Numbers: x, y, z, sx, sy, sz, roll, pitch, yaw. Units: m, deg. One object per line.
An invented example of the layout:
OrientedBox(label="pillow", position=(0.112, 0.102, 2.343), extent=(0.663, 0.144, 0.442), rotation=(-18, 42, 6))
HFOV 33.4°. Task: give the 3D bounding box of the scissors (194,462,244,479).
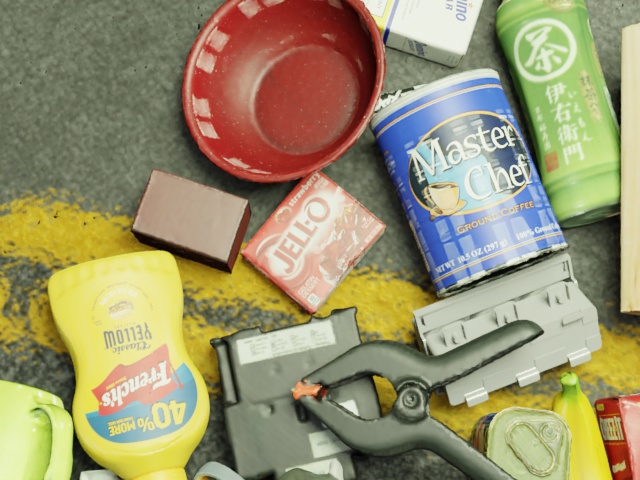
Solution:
OrientedBox(label="scissors", position=(-0.029, 0.245, 0.752), extent=(0.202, 0.096, 0.016), rotation=(52, 40, 2))

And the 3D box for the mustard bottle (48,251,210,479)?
OrientedBox(label="mustard bottle", position=(-0.131, 0.107, 0.764), extent=(0.096, 0.058, 0.191), rotation=(-11, 72, -15))

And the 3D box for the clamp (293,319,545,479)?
OrientedBox(label="clamp", position=(0.071, 0.100, 0.722), extent=(0.171, 0.039, 0.120), rotation=(13, 74, 12))

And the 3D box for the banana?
OrientedBox(label="banana", position=(0.193, 0.193, 0.765), extent=(0.037, 0.069, 0.198), rotation=(-15, 81, 20))

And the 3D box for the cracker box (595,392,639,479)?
OrientedBox(label="cracker box", position=(0.304, 0.207, 0.762), extent=(0.164, 0.072, 0.214), rotation=(-9, 80, -3))

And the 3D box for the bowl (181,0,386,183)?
OrientedBox(label="bowl", position=(-0.021, -0.114, 0.804), extent=(0.162, 0.055, 0.162), rotation=(-5, 76, 20))

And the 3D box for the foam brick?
OrientedBox(label="foam brick", position=(-0.096, -0.014, 0.802), extent=(0.078, 0.053, 0.051), rotation=(19, 81, 3))

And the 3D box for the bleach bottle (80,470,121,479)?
OrientedBox(label="bleach bottle", position=(-0.157, 0.290, 0.747), extent=(0.102, 0.068, 0.251), rotation=(-4, 78, -2))

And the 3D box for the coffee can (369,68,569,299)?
OrientedBox(label="coffee can", position=(0.108, -0.040, 0.784), extent=(0.102, 0.103, 0.140), rotation=(-20, 82, -4))

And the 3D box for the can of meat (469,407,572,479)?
OrientedBox(label="can of meat", position=(0.138, 0.171, 0.759), extent=(0.057, 0.084, 0.102), rotation=(6, 80, 0))

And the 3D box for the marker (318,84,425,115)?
OrientedBox(label="marker", position=(0.057, -0.107, 0.837), extent=(0.121, 0.020, 0.020), rotation=(-13, 81, -3))

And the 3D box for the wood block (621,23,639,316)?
OrientedBox(label="wood block", position=(0.272, -0.050, 0.744), extent=(0.090, 0.090, 0.206), rotation=(10, 78, -36))

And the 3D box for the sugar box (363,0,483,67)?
OrientedBox(label="sugar box", position=(0.041, -0.208, 0.841), extent=(0.176, 0.048, 0.093), rotation=(19, 82, -1))

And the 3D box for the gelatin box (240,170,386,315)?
OrientedBox(label="gelatin box", position=(-0.005, 0.001, 0.812), extent=(0.073, 0.030, 0.089), rotation=(40, 82, 5))
